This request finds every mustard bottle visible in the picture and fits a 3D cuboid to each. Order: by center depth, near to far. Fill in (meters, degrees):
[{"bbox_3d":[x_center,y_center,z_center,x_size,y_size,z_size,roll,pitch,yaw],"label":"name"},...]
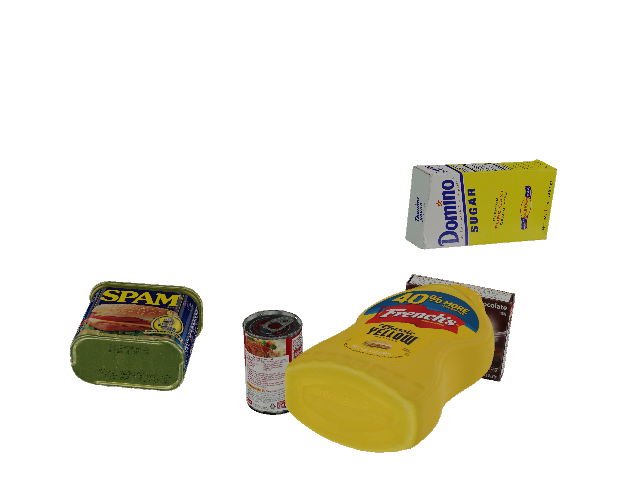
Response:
[{"bbox_3d":[0.064,0.074,0.724,0.096,0.058,0.191,10,23,30],"label":"mustard bottle"}]

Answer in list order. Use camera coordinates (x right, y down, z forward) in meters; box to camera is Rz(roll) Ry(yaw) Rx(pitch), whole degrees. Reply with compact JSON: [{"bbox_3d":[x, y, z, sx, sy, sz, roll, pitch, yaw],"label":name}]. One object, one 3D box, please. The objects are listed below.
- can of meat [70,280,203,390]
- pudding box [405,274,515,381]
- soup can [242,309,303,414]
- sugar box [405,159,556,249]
[{"bbox_3d":[-0.158,0.082,0.920,0.102,0.057,0.084,4,29,2],"label":"can of meat"},{"bbox_3d":[0.141,0.090,1.116,0.113,0.090,0.039,9,21,13],"label":"pudding box"},{"bbox_3d":[-0.054,0.140,1.228,0.068,0.102,0.068,0,24,0],"label":"soup can"},{"bbox_3d":[0.190,-0.043,1.255,0.176,0.093,0.048,-6,21,-26],"label":"sugar box"}]
